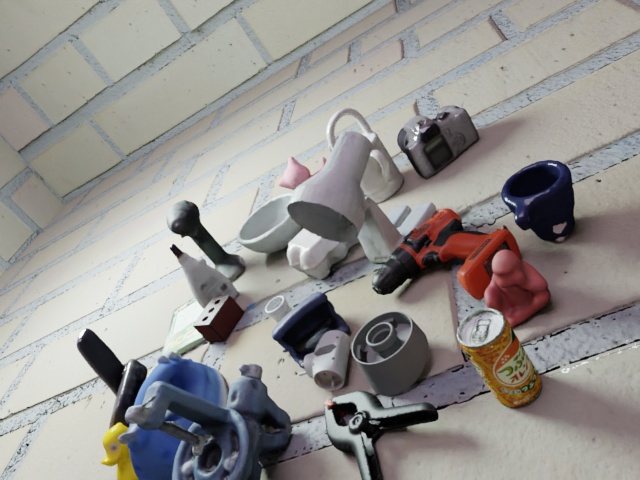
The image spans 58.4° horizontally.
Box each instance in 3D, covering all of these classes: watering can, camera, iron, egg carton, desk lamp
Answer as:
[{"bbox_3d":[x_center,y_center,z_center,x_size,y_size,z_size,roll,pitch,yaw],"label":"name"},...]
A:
[{"bbox_3d":[0.075,-0.174,1.156,0.172,0.194,0.101,-5,40,47],"label":"watering can"},{"bbox_3d":[0.218,-0.213,1.155,0.143,0.101,0.136,-38,26,-4],"label":"camera"},{"bbox_3d":[-0.221,0.250,0.867,0.118,0.142,0.258,-28,27,16],"label":"iron"},{"bbox_3d":[0.010,0.004,1.081,0.150,0.069,0.107,-45,27,-18],"label":"egg carton"},{"bbox_3d":[0.066,-0.059,0.950,0.117,0.214,0.203,-4,40,48],"label":"desk lamp"}]

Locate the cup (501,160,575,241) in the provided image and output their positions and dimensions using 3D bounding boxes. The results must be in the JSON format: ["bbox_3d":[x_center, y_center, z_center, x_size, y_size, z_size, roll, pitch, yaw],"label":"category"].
[{"bbox_3d":[0.298,-0.037,0.766,0.091,0.095,0.118,-7,38,45],"label":"cup"}]

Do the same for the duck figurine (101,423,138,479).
[{"bbox_3d":[-0.299,0.324,0.903,0.077,0.086,0.105,-11,35,41],"label":"duck figurine"}]

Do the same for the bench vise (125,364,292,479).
[{"bbox_3d":[-0.141,0.230,0.711,0.121,0.220,0.207,-28,27,16],"label":"bench vise"}]

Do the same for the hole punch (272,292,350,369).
[{"bbox_3d":[-0.027,0.128,0.892,0.109,0.091,0.100,-40,26,-7],"label":"hole punch"}]

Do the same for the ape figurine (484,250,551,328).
[{"bbox_3d":[0.236,0.051,0.698,0.077,0.092,0.076,-7,38,45],"label":"ape figurine"}]

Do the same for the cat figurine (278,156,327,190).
[{"bbox_3d":[-0.027,-0.146,1.322,0.127,0.118,0.067,-25,28,21],"label":"cat figurine"}]

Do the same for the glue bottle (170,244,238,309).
[{"bbox_3d":[-0.243,0.072,1.157,0.078,0.173,0.037,-45,27,-18],"label":"glue bottle"}]

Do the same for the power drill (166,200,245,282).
[{"bbox_3d":[-0.257,-0.001,1.255,0.075,0.209,0.229,-37,26,-2],"label":"power drill"}]

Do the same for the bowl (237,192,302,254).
[{"bbox_3d":[-0.095,-0.024,1.250,0.167,0.075,0.167,-28,27,16],"label":"bowl"}]

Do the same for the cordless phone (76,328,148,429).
[{"bbox_3d":[-0.368,0.251,0.995,0.094,0.185,0.147,-33,26,6],"label":"cordless phone"}]
